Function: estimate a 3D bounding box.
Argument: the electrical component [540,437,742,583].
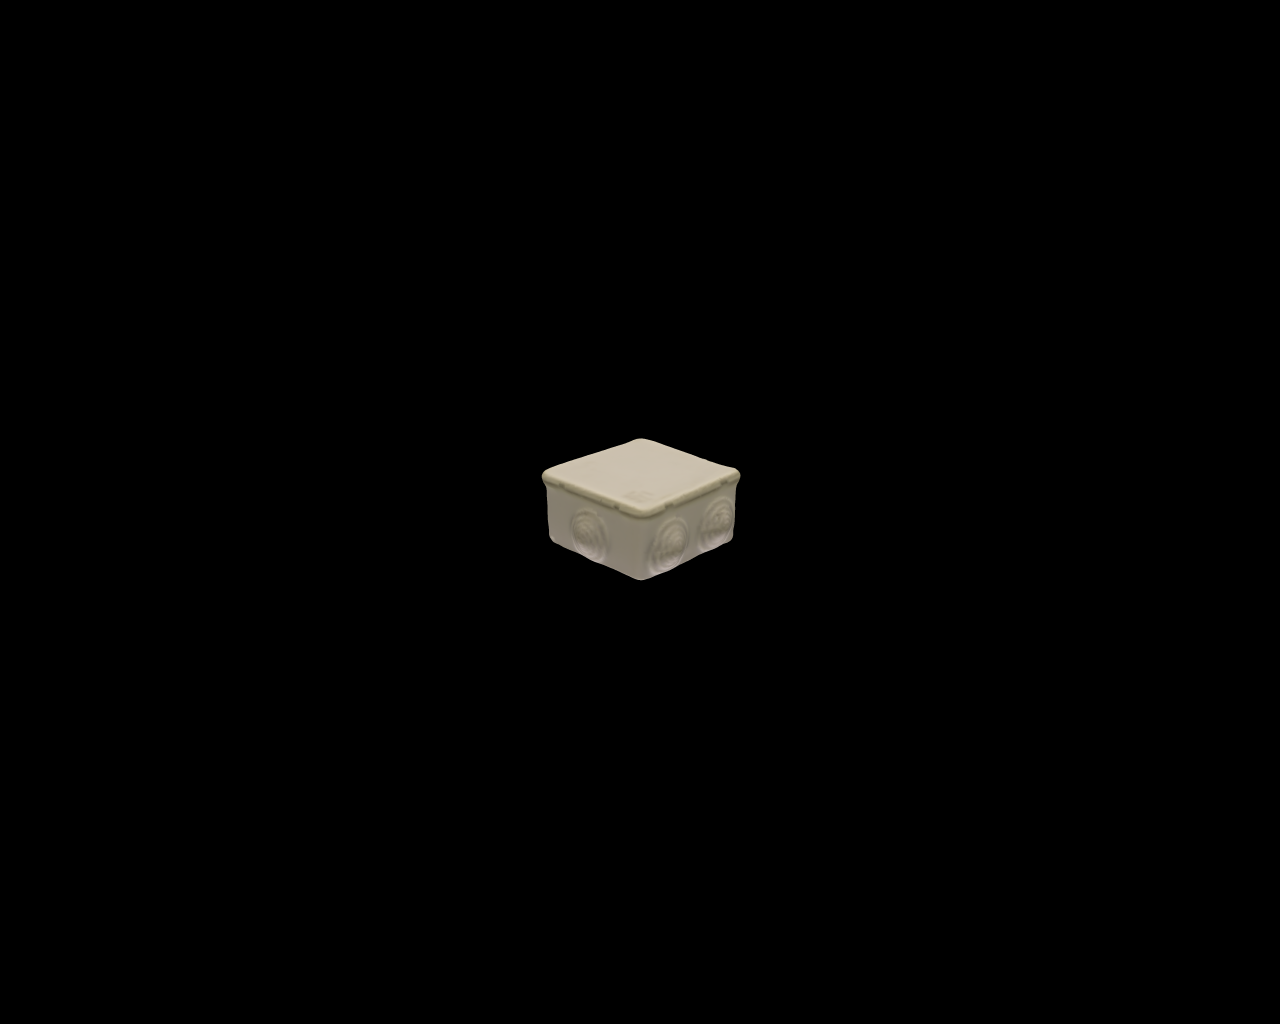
[{"bbox_3d":[0.001,-0.003,0.650,0.100,0.048,0.100,22,32,40],"label":"electrical component"}]
